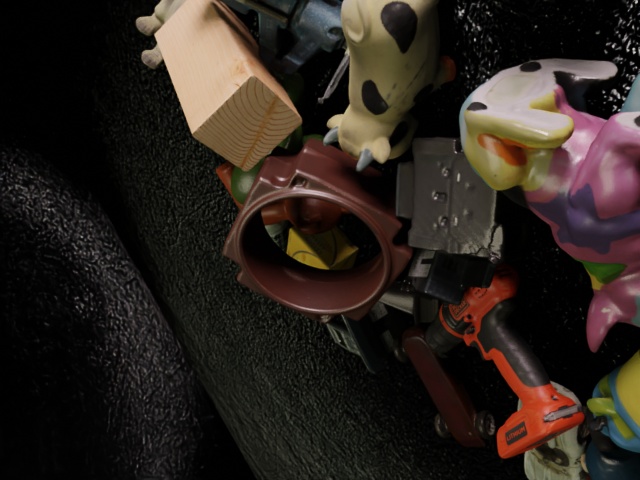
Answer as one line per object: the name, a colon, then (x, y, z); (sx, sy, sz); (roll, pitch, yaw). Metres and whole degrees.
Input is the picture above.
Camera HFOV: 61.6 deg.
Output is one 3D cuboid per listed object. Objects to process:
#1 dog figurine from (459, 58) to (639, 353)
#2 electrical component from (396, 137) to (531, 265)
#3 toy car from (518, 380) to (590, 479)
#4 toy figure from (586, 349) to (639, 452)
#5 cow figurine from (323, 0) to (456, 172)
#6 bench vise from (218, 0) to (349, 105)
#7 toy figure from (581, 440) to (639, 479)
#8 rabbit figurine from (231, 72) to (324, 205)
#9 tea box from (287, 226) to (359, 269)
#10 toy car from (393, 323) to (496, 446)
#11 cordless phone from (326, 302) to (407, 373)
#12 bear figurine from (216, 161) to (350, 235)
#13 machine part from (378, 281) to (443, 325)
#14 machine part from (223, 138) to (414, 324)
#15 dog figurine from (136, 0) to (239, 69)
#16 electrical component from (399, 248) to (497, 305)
dog figurine: (0.208, -0.017, 0.419); (0.192, 0.108, 0.218); (14, 136, 36)
electrical component: (0.135, -0.043, 0.526); (0.134, 0.058, 0.114); (12, 104, 48)
toy car: (0.283, 0.249, 0.644); (0.074, 0.056, 0.201); (22, 137, 49)
toy figure: (0.297, 0.134, 0.472); (0.089, 0.082, 0.180); (45, 154, 18)
cow figurine: (0.061, -0.149, 0.502); (0.086, 0.127, 0.194); (45, 162, 31)
bench vise: (-0.029, -0.275, 0.505); (0.223, 0.129, 0.240); (37, 145, 0)
toy figure: (0.328, 0.268, 0.592); (0.064, 0.058, 0.154); (33, 150, 49)
rabbit figurine: (-0.065, -0.128, 0.716); (0.159, 0.121, 0.170); (1, 84, 36)
tea box: (-0.003, 0.044, 0.893); (0.098, 0.068, 0.169); (46, 151, 23)
toy car: (0.182, 0.209, 0.777); (0.089, 0.053, 0.202); (-24, 100, 43)
cordless phone: (0.049, 0.128, 0.884); (0.184, 0.089, 0.146); (3, 122, 64)
bear figurine: (-0.048, -0.072, 0.788); (0.196, 0.120, 0.131); (4, 119, 56)
machine part: (0.110, 0.075, 0.743); (0.139, 0.039, 0.084); (15, 135, 30)
machine part: (-0.001, -0.002, 0.649); (0.201, 0.087, 0.201); (28, 129, -6)
dog figurine: (-0.160, -0.333, 0.750); (0.190, 0.121, 0.172); (-43, 52, 35)
electrical component: (0.141, 0.033, 0.597); (0.048, 0.074, 0.119); (21, 176, -12)
